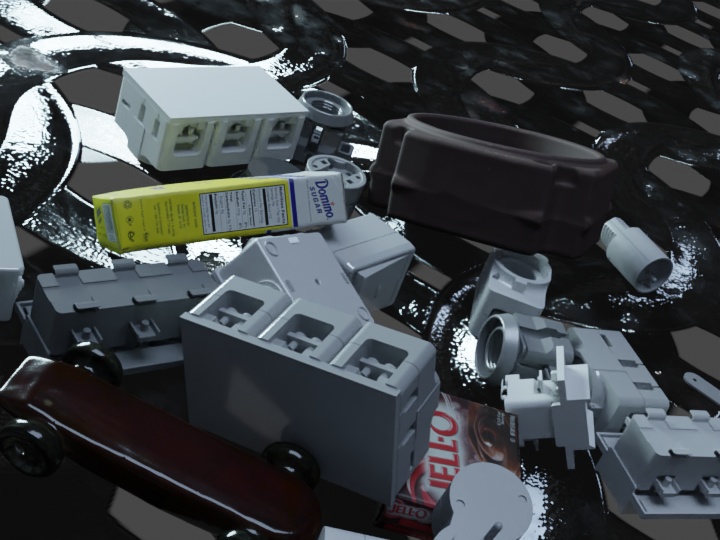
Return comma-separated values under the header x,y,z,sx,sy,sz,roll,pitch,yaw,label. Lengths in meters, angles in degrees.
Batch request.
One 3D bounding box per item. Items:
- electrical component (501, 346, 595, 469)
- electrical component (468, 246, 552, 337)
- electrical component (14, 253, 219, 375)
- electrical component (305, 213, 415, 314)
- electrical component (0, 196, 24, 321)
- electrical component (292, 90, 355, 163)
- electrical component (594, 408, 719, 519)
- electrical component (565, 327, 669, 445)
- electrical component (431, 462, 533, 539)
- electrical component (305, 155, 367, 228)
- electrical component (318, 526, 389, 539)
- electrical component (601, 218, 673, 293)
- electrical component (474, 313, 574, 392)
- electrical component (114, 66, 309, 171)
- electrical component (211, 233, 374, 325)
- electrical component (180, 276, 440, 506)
x,y,z,sx,sy,sz,roll,pitch,yaw,label
0.136,0.101,0.781,0.064,0.081,0.042,-5,29,11,electrical component
0.129,0.017,0.918,0.050,0.055,0.089,21,32,0,electrical component
-0.158,0.031,0.724,0.121,0.063,0.078,-7,41,-37,electrical component
0.000,0.000,0.864,0.061,0.061,0.096,39,36,27,electrical component
-0.281,-0.008,0.727,0.100,0.048,0.099,2,37,-28,electrical component
-0.040,-0.140,1.057,0.078,0.057,0.058,19,32,-2,electrical component
0.245,0.141,0.790,0.121,0.063,0.078,5,35,-23,electrical component
0.190,0.091,0.846,0.056,0.050,0.089,6,35,-24,electrical component
0.063,0.166,0.603,0.052,0.073,0.138,23,49,1,electrical component
-0.027,-0.069,0.967,0.055,0.047,0.055,15,32,-10,electrical component
-0.009,0.190,0.582,0.056,0.050,0.089,15,32,-10,electrical component
0.268,-0.019,1.065,0.043,0.043,0.081,0,37,-30,electrical component
0.126,0.066,0.842,0.057,0.058,0.078,14,33,-17,electrical component
-0.138,-0.139,0.995,0.150,0.061,0.089,-10,43,-40,electrical component
-0.045,0.021,0.775,0.099,0.048,0.100,58,29,13,electrical component
-0.031,0.071,0.675,0.150,0.089,0.061,18,37,23,electrical component
